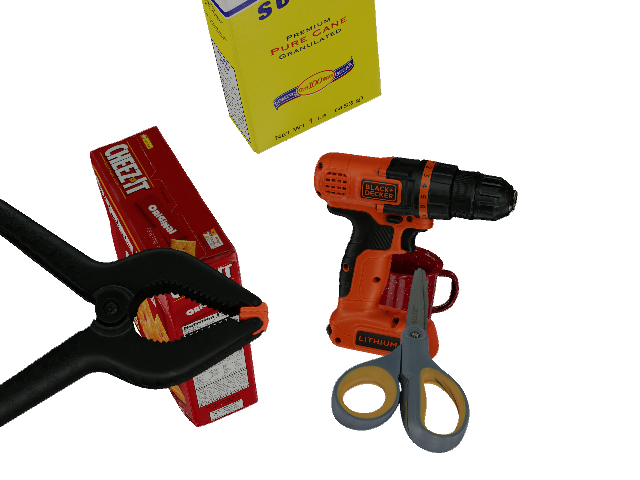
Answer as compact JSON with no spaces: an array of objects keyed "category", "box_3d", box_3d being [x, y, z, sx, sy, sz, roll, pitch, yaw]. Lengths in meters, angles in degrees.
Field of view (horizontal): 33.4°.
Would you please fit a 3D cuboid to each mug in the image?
[{"category":"mug","box_3d":[0.107,0.059,1.270,0.117,0.081,0.093,2,23,-9]}]

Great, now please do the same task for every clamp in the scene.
[{"category":"clamp","box_3d":[-0.141,0.040,0.701,0.210,0.164,0.036,-6,-20,-4]}]

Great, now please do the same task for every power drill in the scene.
[{"category":"power drill","box_3d":[0.081,0.015,0.986,0.185,0.188,0.057,10,19,17]}]

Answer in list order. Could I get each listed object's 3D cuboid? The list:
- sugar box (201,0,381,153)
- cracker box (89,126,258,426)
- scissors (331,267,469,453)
[{"category":"sugar box","box_3d":[-0.017,-0.135,0.600,0.093,0.048,0.176,-28,-32,-12]},{"category":"cracker box","box_3d":[-0.126,0.036,0.923,0.072,0.214,0.164,-23,52,-17]},{"category":"scissors","box_3d":[0.047,0.074,0.731,0.096,0.016,0.202,0,30,-9]}]
